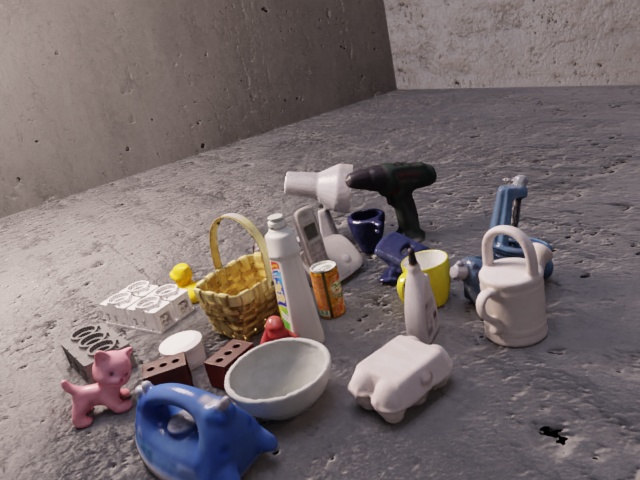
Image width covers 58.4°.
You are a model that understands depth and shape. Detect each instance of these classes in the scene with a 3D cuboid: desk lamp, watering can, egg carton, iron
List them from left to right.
[{"bbox_3d":[-0.193,0.254,0.799,0.257,0.142,0.119,3,26,34],"label":"iron"},{"bbox_3d":[0.000,-0.078,1.428,0.203,0.214,0.118,-10,22,7],"label":"desk lamp"},{"bbox_3d":[0.122,0.203,0.852,0.151,0.069,0.107,-27,26,-34],"label":"egg carton"},{"bbox_3d":[0.312,0.062,0.929,0.100,0.194,0.173,2,25,32],"label":"watering can"}]

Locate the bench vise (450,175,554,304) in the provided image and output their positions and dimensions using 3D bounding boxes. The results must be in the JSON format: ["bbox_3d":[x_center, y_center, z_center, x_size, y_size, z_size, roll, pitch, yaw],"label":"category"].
[{"bbox_3d":[0.331,0.006,1.024,0.208,0.220,0.121,-28,26,-34],"label":"bench vise"}]

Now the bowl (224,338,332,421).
[{"bbox_3d":[-0.058,0.226,0.888,0.167,0.075,0.167,-11,21,5],"label":"bowl"}]

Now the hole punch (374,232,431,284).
[{"bbox_3d":[0.179,0.036,1.211,0.100,0.091,0.109,2,26,33],"label":"hole punch"}]

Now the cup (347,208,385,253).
[{"bbox_3d":[0.123,-0.015,1.366,0.092,0.095,0.117,-21,23,-20],"label":"cup"}]

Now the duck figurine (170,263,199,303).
[{"bbox_3d":[-0.311,0.097,1.337,0.104,0.086,0.078,5,27,37],"label":"duck figurine"}]

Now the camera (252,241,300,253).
[{"bbox_3d":[-0.086,0.041,1.333,0.136,0.101,0.143,-9,22,10],"label":"camera"}]

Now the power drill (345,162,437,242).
[{"bbox_3d":[0.178,-0.088,1.361,0.230,0.209,0.075,-20,23,-20],"label":"power drill"}]

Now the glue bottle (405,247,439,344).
[{"bbox_3d":[0.166,0.091,0.967,0.037,0.173,0.078,2,25,32],"label":"glue bottle"}]

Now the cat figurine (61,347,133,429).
[{"bbox_3d":[-0.371,0.238,0.972,0.128,0.118,0.067,-20,22,-17],"label":"cat figurine"}]

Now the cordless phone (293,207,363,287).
[{"bbox_3d":[0.012,0.004,1.253,0.093,0.185,0.148,8,30,42],"label":"cordless phone"}]

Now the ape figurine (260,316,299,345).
[{"bbox_3d":[-0.074,0.176,0.999,0.078,0.092,0.076,-15,22,-7],"label":"ape figurine"}]
